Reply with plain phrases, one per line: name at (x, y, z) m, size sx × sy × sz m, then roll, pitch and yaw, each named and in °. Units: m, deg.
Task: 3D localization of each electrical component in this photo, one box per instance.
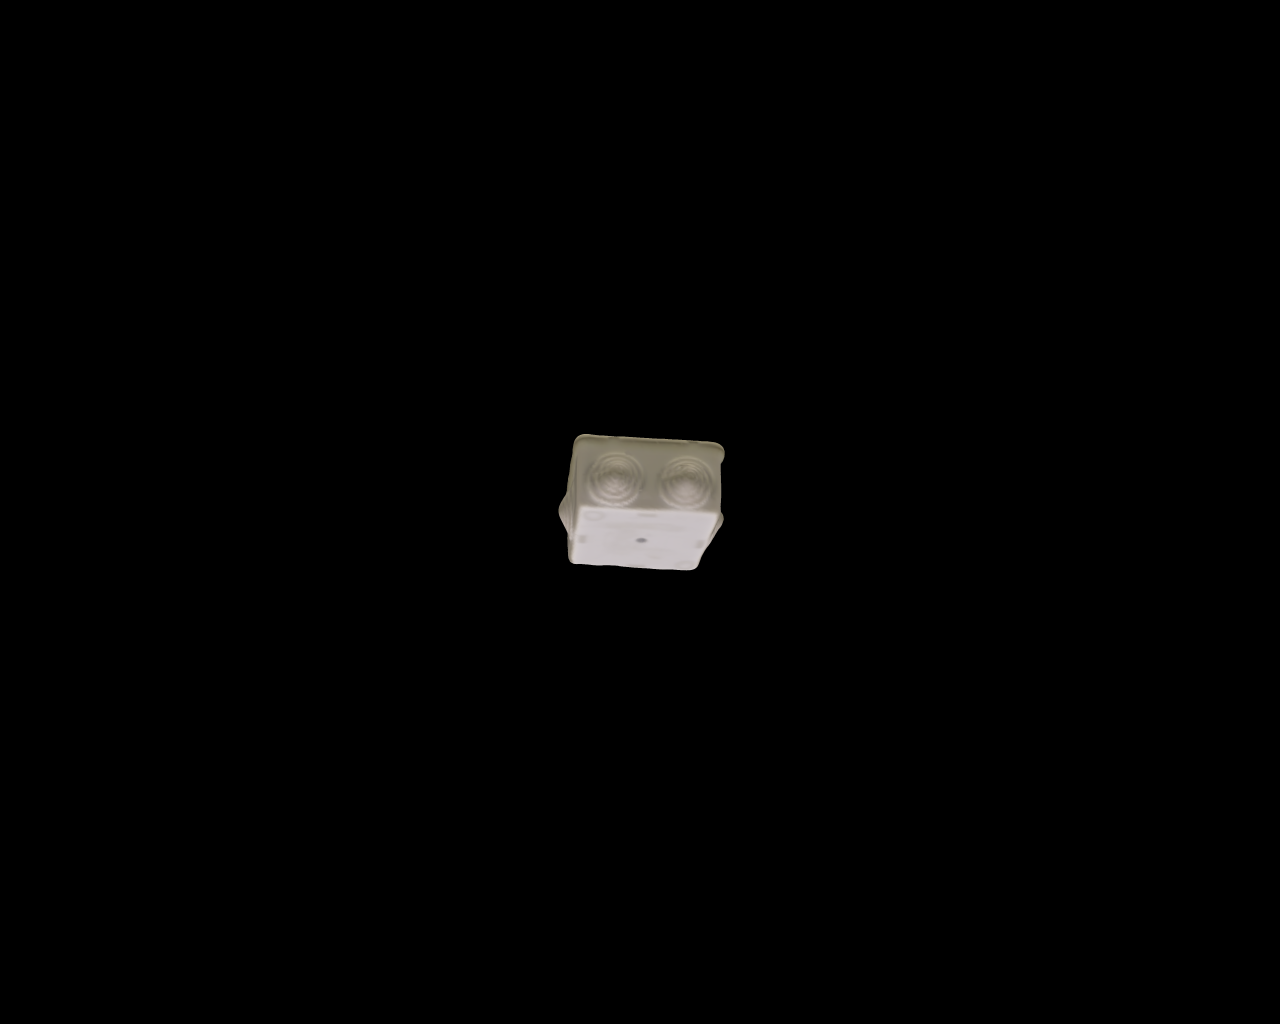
electrical component at (0.001, -0.003, 0.650) m, size 0.100 × 0.048 × 0.099 m, roll 4°, pitch -28°, yaw -7°
